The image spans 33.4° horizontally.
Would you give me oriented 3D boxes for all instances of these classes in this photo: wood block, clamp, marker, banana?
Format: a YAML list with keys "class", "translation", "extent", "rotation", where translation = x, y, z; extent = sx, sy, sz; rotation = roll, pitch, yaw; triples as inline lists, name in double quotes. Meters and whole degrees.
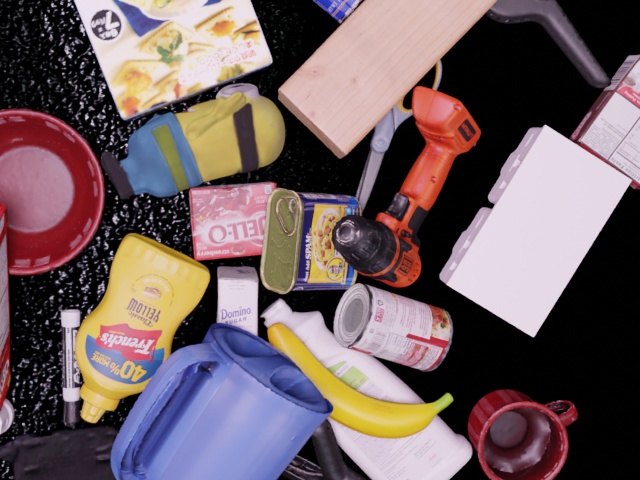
- class: "wood block"
  translation: [0.063, -0.184, 1.035]
  extent: [0.090, 0.091, 0.206]
  rotation: [44, 90, -3]
- class: "clamp"
  translation: [0.014, 0.244, 1.093]
  extent: [0.171, 0.120, 0.039]
  rotation: [40, 53, -11]
- class: "marker"
  translation: [-0.255, 0.132, 1.094]
  extent: [0.020, 0.020, 0.121]
  rotation: [0, 96, -5]
- class: "banana"
  translation: [0.030, 0.149, 1.053]
  extent: [0.197, 0.037, 0.069]
  rotation: [23, 71, -4]
- class: "clamp"
  translation: [0.231, -0.267, 1.082]
  extent: [0.210, 0.036, 0.164]
  rotation: [22, 93, -6]

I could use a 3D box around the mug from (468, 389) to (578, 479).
- class: "mug"
  translation: [0.211, 0.197, 1.108]
  extent: [0.117, 0.081, 0.093]
  rotation: [-29, 98, -1]

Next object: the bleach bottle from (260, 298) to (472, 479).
- class: "bleach bottle"
  translation: [0.038, 0.156, 1.101]
  extent: [0.102, 0.068, 0.251]
  rotation: [-42, 95, -2]

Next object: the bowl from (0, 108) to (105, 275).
- class: "bowl"
  translation: [-0.291, -0.048, 1.053]
  extent: [0.162, 0.055, 0.162]
  rotation: [0, 96, -4]

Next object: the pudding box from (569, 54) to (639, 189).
- class: "pudding box"
  translation: [0.328, -0.122, 1.105]
  extent: [0.090, 0.039, 0.113]
  rotation: [35, 94, -8]

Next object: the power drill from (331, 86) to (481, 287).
- class: "power drill"
  translation: [0.083, -0.050, 1.034]
  extent: [0.057, 0.184, 0.187]
  rotation: [26, 88, 22]

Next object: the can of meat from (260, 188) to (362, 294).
- class: "can of meat"
  translation: [-0.007, 0.001, 1.066]
  extent: [0.083, 0.058, 0.102]
  rotation: [1, 98, -37]

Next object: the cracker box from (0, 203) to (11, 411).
- class: "cracker box"
  translation: [-0.381, 0.058, 1.011]
  extent: [0.164, 0.072, 0.214]
  rotation: [7, 122, -4]

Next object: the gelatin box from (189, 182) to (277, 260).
- class: "gelatin box"
  translation: [-0.086, -0.020, 1.086]
  extent: [0.089, 0.030, 0.073]
  rotation: [-4, 97, -4]

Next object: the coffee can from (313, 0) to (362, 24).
- class: "coffee can"
  translation: [-0.002, -0.293, 1.027]
  extent: [0.140, 0.103, 0.103]
  rotation: [39, 92, -8]

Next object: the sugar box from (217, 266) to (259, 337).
- class: "sugar box"
  translation: [-0.084, 0.119, 1.070]
  extent: [0.048, 0.093, 0.176]
  rotation: [3, 96, -6]

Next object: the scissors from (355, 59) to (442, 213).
- class: "scissors"
  translation: [0.050, -0.117, 1.094]
  extent: [0.096, 0.016, 0.202]
  rotation: [34, 92, -5]

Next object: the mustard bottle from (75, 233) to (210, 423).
- class: "mustard bottle"
  translation: [-0.192, 0.096, 1.076]
  extent: [0.096, 0.058, 0.191]
  rotation: [26, 94, -12]

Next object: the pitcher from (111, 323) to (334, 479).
- class: "pitcher"
  translation: [-0.114, 0.202, 0.962]
  extent: [0.149, 0.145, 0.243]
  rotation: [35, 97, -2]

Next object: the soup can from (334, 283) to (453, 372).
- class: "soup can"
  translation: [0.074, 0.088, 1.077]
  extent: [0.102, 0.069, 0.068]
  rotation: [19, 94, -26]
